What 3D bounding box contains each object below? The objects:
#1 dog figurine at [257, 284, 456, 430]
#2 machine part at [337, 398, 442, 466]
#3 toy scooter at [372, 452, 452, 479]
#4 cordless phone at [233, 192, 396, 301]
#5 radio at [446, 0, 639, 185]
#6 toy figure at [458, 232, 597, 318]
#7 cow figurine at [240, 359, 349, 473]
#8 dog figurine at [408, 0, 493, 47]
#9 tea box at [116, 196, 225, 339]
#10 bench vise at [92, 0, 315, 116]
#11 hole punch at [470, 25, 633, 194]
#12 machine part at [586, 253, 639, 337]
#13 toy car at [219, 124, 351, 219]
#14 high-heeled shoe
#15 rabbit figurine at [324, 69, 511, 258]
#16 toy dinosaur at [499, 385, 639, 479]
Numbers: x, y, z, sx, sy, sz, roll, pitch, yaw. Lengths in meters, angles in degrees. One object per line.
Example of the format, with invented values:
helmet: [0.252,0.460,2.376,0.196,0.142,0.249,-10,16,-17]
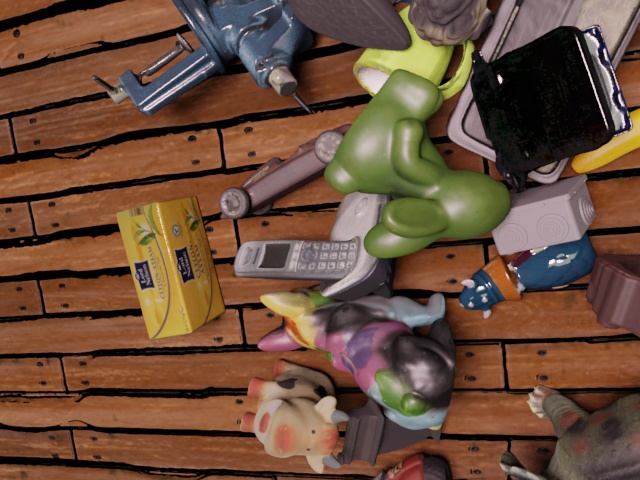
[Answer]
dog figurine: [0.033,0.121,0.619,0.219,0.192,0.108,6,120,3]
machine part: [0.088,0.224,0.644,0.139,0.039,0.084,0,104,-28]
toy scooter: [0.111,0.359,0.687,0.135,0.075,0.183,-10,101,19]
cordless phone: [-0.001,-0.003,0.627,0.184,0.088,0.146,2,56,16]
radio: [0.232,-0.186,0.560,0.131,0.073,0.229,25,104,11]
toy figure: [0.231,0.039,0.607,0.154,0.058,0.064,-24,85,23]
cow figurine: [-0.024,0.205,0.636,0.127,0.195,0.085,9,90,11]
dog figurine: [0.181,-0.270,0.489,0.172,0.121,0.190,10,123,3]
tea box: [-0.193,0.033,0.709,0.068,0.098,0.169,-11,97,18]
bench vise: [-0.135,-0.216,0.629,0.241,0.129,0.223,-34,81,1]
hole punch: [0.216,-0.130,0.503,0.116,0.092,0.142,-16,98,50]
machine part: [0.353,0.066,0.514,0.180,0.179,0.056,15,107,14]
toy car: [-0.037,-0.080,0.650,0.202,0.089,0.053,-26,91,20]
high-heeled shoe: [0.013,-0.304,0.550,0.249,0.086,0.145,34,71,-5]
rabbit figurine: [0.102,-0.059,0.524,0.170,0.121,0.159,36,66,10]
toy dinosaur: [0.340,0.195,0.530,0.405,0.192,0.131,-34,91,20]
